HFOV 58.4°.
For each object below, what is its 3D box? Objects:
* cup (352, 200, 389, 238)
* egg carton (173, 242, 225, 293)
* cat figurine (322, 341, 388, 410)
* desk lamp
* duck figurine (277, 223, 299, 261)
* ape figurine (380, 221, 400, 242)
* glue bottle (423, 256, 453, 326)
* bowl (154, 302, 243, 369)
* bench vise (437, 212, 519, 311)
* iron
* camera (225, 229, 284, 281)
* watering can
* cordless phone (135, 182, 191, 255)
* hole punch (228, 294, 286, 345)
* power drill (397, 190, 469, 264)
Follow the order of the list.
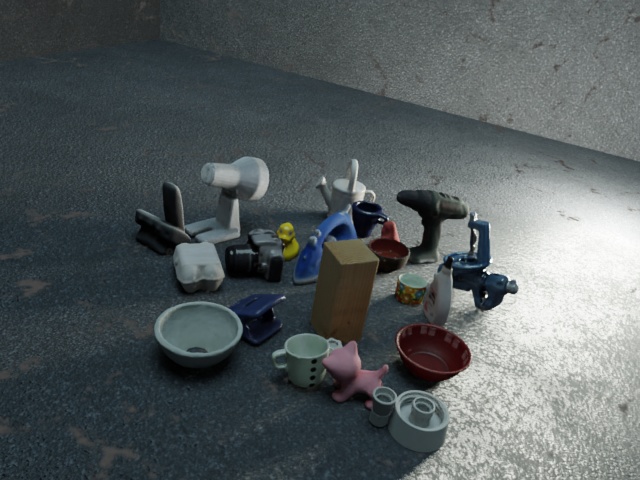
[{"bbox_3d":[0.142,-0.051,1.657,0.117,0.095,0.092,26,32,28],"label":"cup"},{"bbox_3d":[-0.287,0.060,1.346,0.107,0.069,0.150,-3,31,-22],"label":"egg carton"},{"bbox_3d":[0.064,0.245,1.067,0.127,0.118,0.067,10,28,1],"label":"cat figurine"},{"bbox_3d":[-0.245,-0.113,1.525,0.204,0.213,0.117,-19,39,-42],"label":"desk lamp"},{"bbox_3d":[-0.090,-0.006,1.512,0.077,0.086,0.104,11,28,3],"label":"duck figurine"},{"bbox_3d":[0.190,-0.012,1.605,0.076,0.092,0.078,26,33,28],"label":"ape figurine"},{"bbox_3d":[0.280,0.111,1.321,0.037,0.173,0.078,0,30,-17],"label":"glue bottle"},{"bbox_3d":[-0.235,0.195,1.110,0.167,0.075,0.167,8,28,-4],"label":"bowl"},{"bbox_3d":[0.407,0.049,1.426,0.206,0.220,0.122,21,30,21],"label":"bench vise"},{"bbox_3d":[0.013,0.005,1.465,0.118,0.141,0.259,22,31,21],"label":"iron"},{"bbox_3d":[-0.164,0.027,1.412,0.137,0.101,0.143,-2,30,-20],"label":"camera"},{"bbox_3d":[0.077,-0.147,1.709,0.173,0.194,0.100,-4,31,-23],"label":"watering can"},{"bbox_3d":[-0.394,-0.072,1.434,0.147,0.185,0.094,23,31,24],"label":"cordless phone"},{"bbox_3d":[-0.139,0.151,1.203,0.100,0.091,0.109,24,31,25],"label":"hole punch"},{"bbox_3d":[0.293,-0.042,1.568,0.230,0.208,0.075,-5,31,-25],"label":"power drill"}]
